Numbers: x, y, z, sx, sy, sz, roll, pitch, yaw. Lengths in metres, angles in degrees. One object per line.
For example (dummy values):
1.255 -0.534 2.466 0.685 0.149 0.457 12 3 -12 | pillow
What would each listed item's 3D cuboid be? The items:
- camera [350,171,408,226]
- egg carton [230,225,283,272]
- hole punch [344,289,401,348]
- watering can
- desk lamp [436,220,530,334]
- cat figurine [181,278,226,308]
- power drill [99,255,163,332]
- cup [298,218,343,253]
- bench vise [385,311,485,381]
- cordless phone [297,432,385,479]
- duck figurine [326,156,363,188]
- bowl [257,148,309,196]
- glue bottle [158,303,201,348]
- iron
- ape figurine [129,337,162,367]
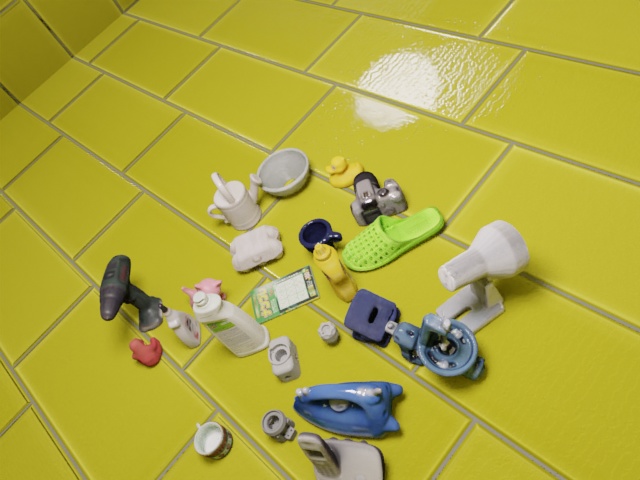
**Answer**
0.143 -0.129 1.522 0.143 0.101 0.136 -20 50 10 | camera
-0.174 0.025 1.573 0.150 0.070 0.107 -24 50 7 | egg carton
0.121 0.177 1.313 0.100 0.091 0.109 12 62 31 | hole punch
-0.246 -0.126 1.635 0.173 0.195 0.100 -47 51 -13 | watering can
0.335 0.083 1.204 0.203 0.214 0.117 -37 49 -4 | desk lamp
-0.307 0.139 1.518 0.127 0.118 0.067 0 56 25 | cat figurine
-0.510 0.159 1.536 0.075 0.209 0.229 -24 50 7 | power drill
0.014 0.005 1.486 0.117 0.095 0.092 3 57 26 | cup
0.218 0.208 1.160 0.206 0.220 0.121 -1 56 24 | bench vise
0.040 0.422 1.106 0.147 0.186 0.094 -5 54 21 | cordless phone
0.066 -0.203 1.621 0.104 0.086 0.077 -18 50 12 | duck figurine
-0.099 -0.187 1.693 0.167 0.075 0.167 -12 52 16 | bowl
-0.360 0.207 1.455 0.037 0.174 0.078 -23 50 8 | glue bottle
0.036 0.336 1.201 0.257 0.142 0.118 -5 54 21 | iron
-0.462 0.286 1.497 0.078 0.092 0.076 -27 49 4 | ape figurine
